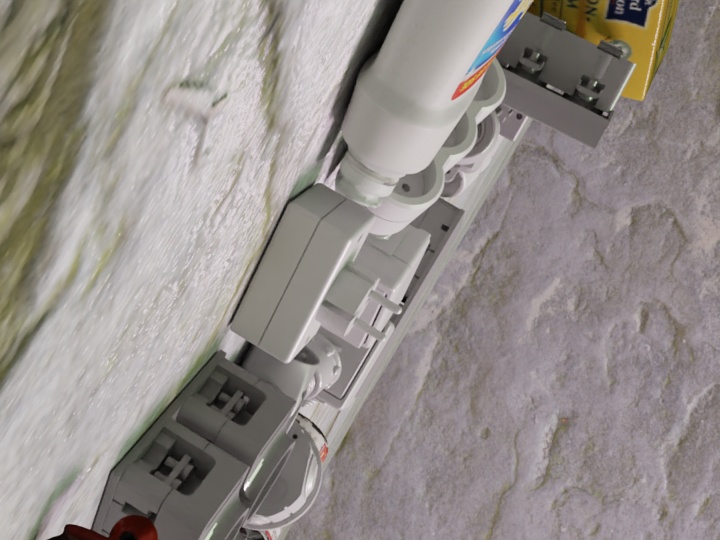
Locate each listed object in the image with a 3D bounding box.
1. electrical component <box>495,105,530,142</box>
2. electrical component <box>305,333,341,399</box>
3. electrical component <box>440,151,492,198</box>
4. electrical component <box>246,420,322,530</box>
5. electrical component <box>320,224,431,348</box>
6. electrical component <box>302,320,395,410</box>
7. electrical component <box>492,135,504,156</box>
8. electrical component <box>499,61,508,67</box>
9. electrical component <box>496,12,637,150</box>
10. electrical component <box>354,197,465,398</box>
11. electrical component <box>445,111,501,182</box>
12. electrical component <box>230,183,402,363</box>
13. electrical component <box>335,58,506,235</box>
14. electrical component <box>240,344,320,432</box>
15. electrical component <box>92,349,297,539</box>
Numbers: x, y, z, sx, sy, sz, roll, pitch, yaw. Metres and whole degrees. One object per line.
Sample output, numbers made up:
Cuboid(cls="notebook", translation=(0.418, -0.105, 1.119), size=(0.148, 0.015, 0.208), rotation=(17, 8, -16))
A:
Cuboid(cls="electrical component", translation=(0.118, -0.147, 0.943), size=(0.047, 0.066, 0.076), rotation=(-62, 173, 25))
Cuboid(cls="electrical component", translation=(-0.046, 0.077, 0.792), size=(0.062, 0.048, 0.048), rotation=(-41, 161, -51))
Cuboid(cls="electrical component", translation=(0.081, -0.097, 0.948), size=(0.047, 0.055, 0.055), rotation=(-50, 169, -37))
Cuboid(cls="electrical component", translation=(-0.067, 0.134, 0.731), size=(0.080, 0.080, 0.051), rotation=(-58, 168, -15))
Cuboid(cls="electrical component", translation=(0.000, 0.000, 0.709), size=(0.061, 0.062, 0.096), rotation=(-55, 173, -34))
Cuboid(cls="electrical component", translation=(-0.022, 0.068, 0.855), size=(0.096, 0.062, 0.061), rotation=(-59, 174, -2))
Cuboid(cls="electrical component", translation=(0.128, -0.161, 1.038), size=(0.099, 0.048, 0.100), rotation=(-60, 174, 8))
Cuboid(cls="electrical component", translation=(0.102, -0.174, 0.792), size=(0.079, 0.043, 0.077), rotation=(-62, 173, 17))
Cuboid(cls="electrical component", translation=(0.114, -0.135, 0.704), size=(0.063, 0.121, 0.079), rotation=(-64, 173, 14))
Cuboid(cls="electrical component", translation=(0.020, 0.019, 0.972), size=(0.186, 0.060, 0.105), rotation=(-59, 174, -4))
Cuboid(cls="electrical component", translation=(0.083, -0.112, 0.872), size=(0.078, 0.058, 0.057), rotation=(-59, 177, 0))
Cuboid(cls="electrical component", translation=(-0.015, 0.011, 0.575), size=(0.083, 0.076, 0.047), rotation=(-62, 173, 24))
Cuboid(cls="electrical component", translation=(0.030, -0.074, 0.646), size=(0.138, 0.052, 0.074), rotation=(-56, -171, -33))
Cuboid(cls="electrical component", translation=(-0.061, 0.084, 0.658), size=(0.077, 0.044, 0.079), rotation=(-61, -172, 10))
Cuboid(cls="electrical component", translation=(-0.103, 0.150, 0.601), size=(0.105, 0.060, 0.186), rotation=(-52, 170, -51))
